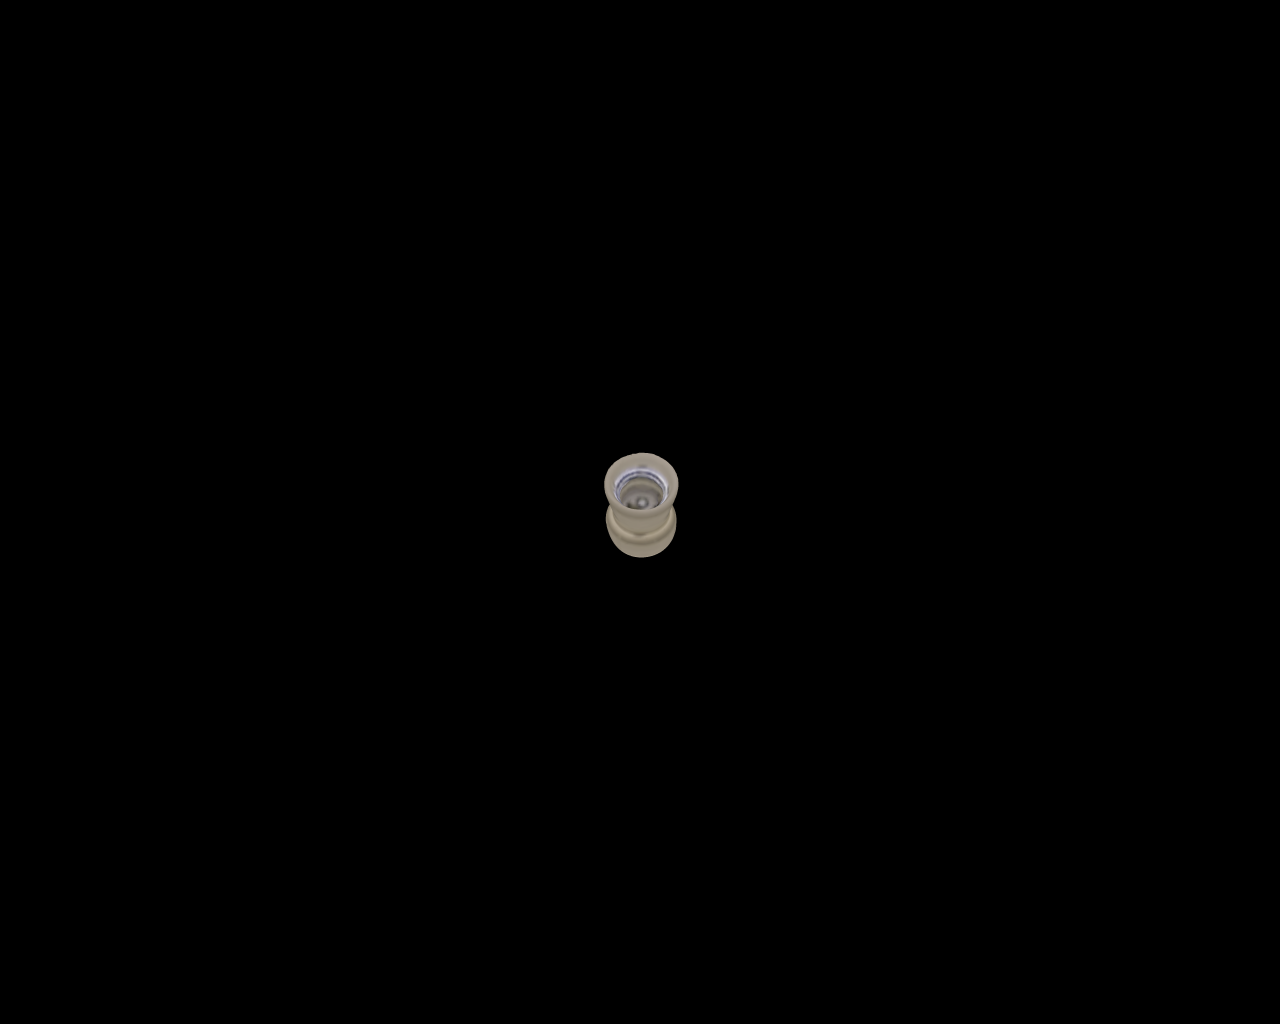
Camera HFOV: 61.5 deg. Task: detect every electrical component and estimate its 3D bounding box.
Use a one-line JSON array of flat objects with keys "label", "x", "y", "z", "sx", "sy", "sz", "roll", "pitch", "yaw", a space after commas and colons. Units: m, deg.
[{"label": "electrical component", "x": 0.001, "y": -0.003, "z": 0.650, "sx": 0.045, "sy": 0.045, "sz": 0.055, "roll": 0, "pitch": -34, "yaw": 0}]
